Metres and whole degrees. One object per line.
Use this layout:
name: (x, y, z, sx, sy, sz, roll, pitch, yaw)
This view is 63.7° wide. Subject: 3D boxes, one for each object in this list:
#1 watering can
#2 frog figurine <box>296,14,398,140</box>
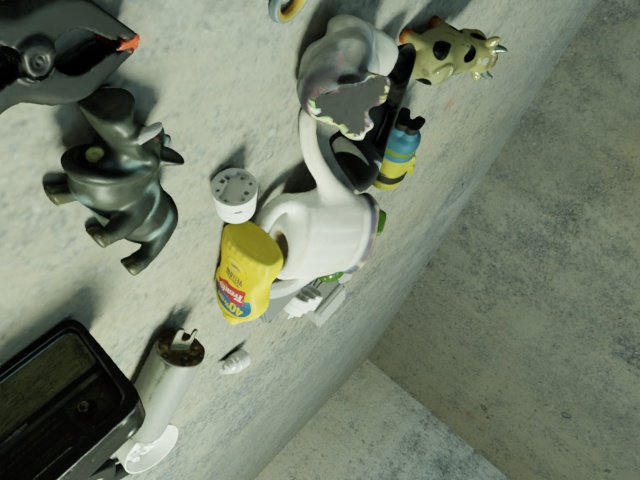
watering can: (0.002, -0.041, 0.810, 0.225, 0.106, 0.340, -3, 129, -36)
frog figurine: (0.035, -0.220, 0.638, 0.134, 0.122, 0.163, 77, 16, -57)
